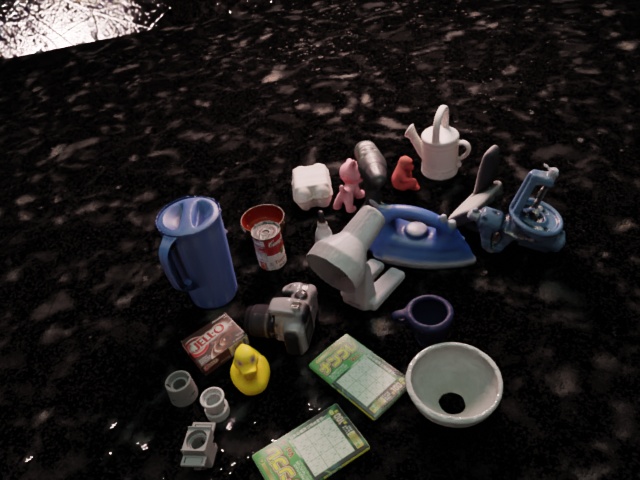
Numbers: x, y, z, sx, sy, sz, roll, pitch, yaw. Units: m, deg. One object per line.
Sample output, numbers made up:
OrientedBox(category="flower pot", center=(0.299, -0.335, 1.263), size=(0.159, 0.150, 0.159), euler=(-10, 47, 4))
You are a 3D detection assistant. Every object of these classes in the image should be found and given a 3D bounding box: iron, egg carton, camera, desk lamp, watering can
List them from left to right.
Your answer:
OrientedBox(category="camera", center=(-0.082, 0.151, 1.183), size=(0.136, 0.101, 0.143), euler=(3, 42, 13))
OrientedBox(category="egg carton", center=(-0.023, -0.146, 1.542), size=(0.107, 0.069, 0.150), euler=(-9, 40, -1))
OrientedBox(category="desk lamp", center=(0.077, 0.046, 1.190), size=(0.117, 0.214, 0.204), euler=(24, 50, 32))
OrientedBox(category="iron", center=(0.226, -0.021, 1.297), size=(0.257, 0.142, 0.119), euler=(9, 44, 19))
OrientedBox(category="watering can", center=(0.311, -0.265, 1.524), size=(0.172, 0.194, 0.101), euler=(-1, 41, 10))

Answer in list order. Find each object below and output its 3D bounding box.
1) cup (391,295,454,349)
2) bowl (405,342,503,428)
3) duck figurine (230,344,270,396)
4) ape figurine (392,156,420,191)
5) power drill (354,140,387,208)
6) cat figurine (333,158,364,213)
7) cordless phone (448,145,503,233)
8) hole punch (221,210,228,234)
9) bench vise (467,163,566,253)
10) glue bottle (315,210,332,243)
OrientedBox(category="cup", center=(0.200, 0.170, 1.116), size=(0.117, 0.095, 0.091), euler=(-3, 41, 7))
OrientedBox(category="bowl", center=(0.235, 0.268, 1.012), size=(0.167, 0.075, 0.167), euler=(-5, 41, 5))
OrientedBox(category="duck figurine", center=(-0.141, 0.236, 1.107), size=(0.077, 0.086, 0.104), euler=(-16, 41, -8))
OrientedBox(category="ape figurine", center=(0.227, -0.180, 1.519), size=(0.076, 0.092, 0.078), euler=(3, 42, 13))
OrientedBox(category="power drill", center=(0.130, -0.131, 1.389), size=(0.075, 0.209, 0.229), euler=(-10, 40, -1))
OrientedBox(category="cat figurine", center=(0.076, -0.153, 1.495), size=(0.067, 0.118, 0.128), euler=(10, 44, 21))
OrientedBox(category="cordless phone", center=(0.374, -0.125, 1.357), size=(0.093, 0.185, 0.148), euler=(23, 50, 32))
OrientedBox(category="hole punch", center=(-0.306, -0.038, 1.451), size=(0.100, 0.091, 0.109), euler=(26, 52, 34))
OrientedBox(category="bench vise", center=(0.434, -0.060, 1.244), size=(0.207, 0.220, 0.121), euler=(-7, 40, 2))
OrientedBox(category="glue bottle", center=(0.012, 0.005, 1.281), size=(0.037, 0.173, 0.078), euler=(-19, 41, -11))
